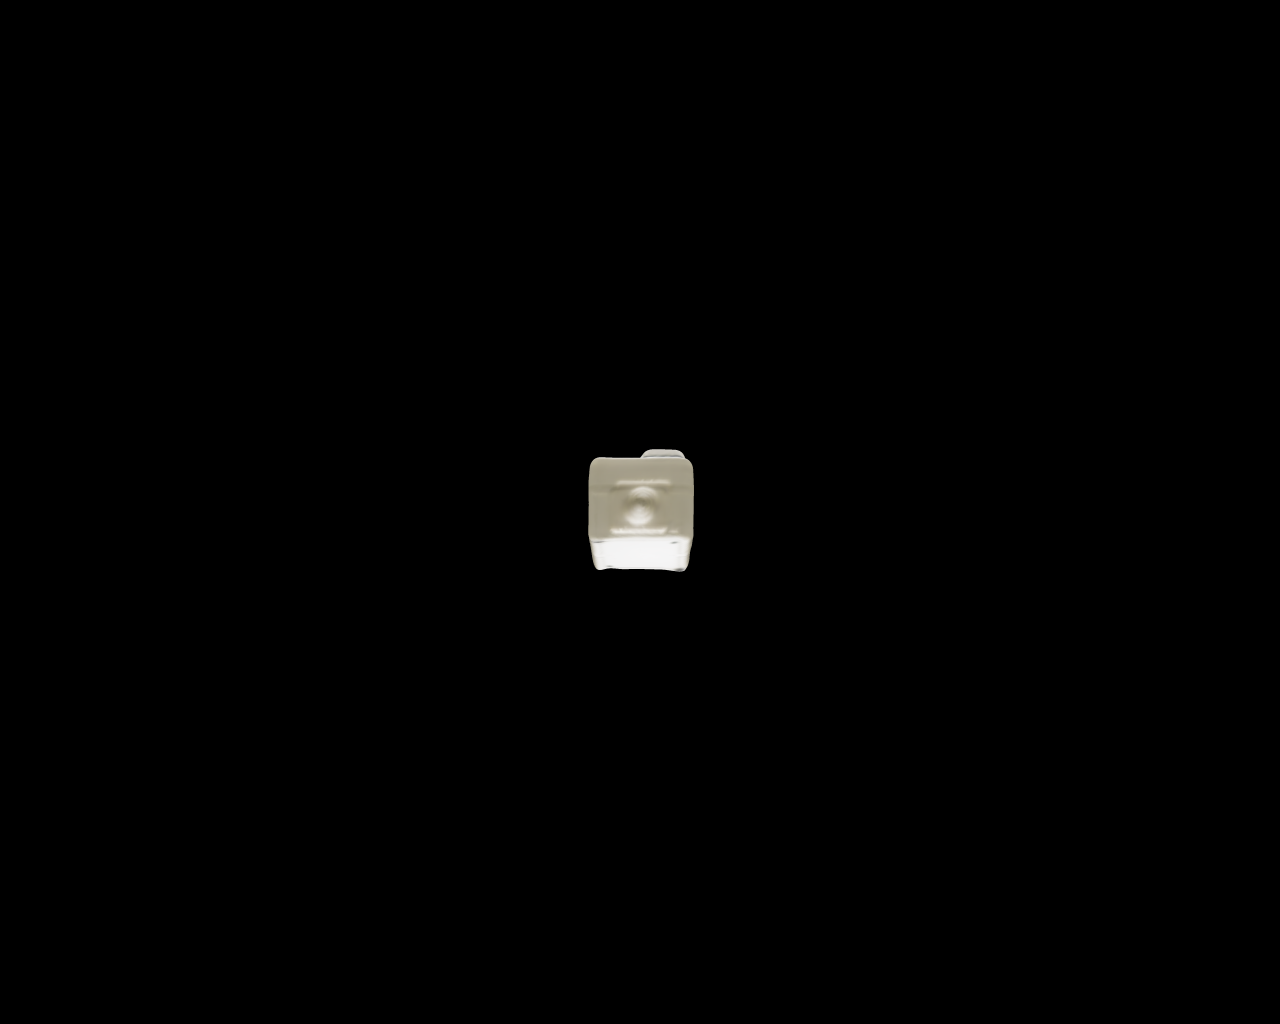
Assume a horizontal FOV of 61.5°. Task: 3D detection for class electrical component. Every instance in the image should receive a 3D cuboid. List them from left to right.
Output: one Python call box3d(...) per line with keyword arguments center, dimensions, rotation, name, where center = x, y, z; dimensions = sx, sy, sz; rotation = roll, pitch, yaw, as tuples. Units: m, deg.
box3d(center=(0.001, -0.003, 0.650), dimensions=(0.062, 0.061, 0.096), rotation=(0, -17, 0), name="electrical component")
